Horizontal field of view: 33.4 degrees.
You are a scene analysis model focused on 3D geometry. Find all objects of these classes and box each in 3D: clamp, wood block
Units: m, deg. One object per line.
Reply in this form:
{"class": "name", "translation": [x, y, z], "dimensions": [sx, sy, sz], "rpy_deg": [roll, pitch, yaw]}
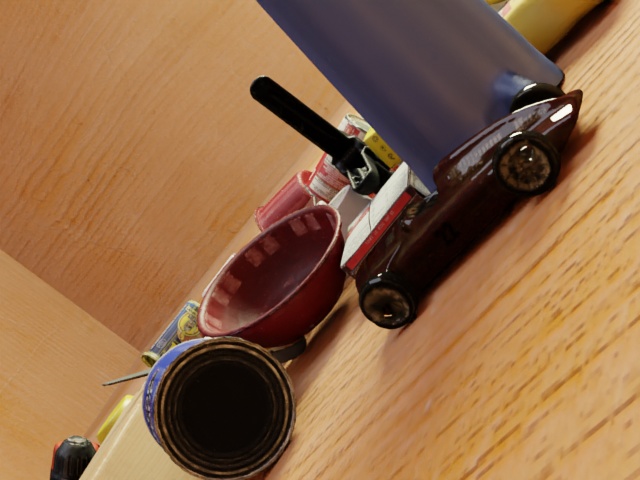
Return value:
{"class": "clamp", "translation": [0.023, -0.086, 1.032], "dimensions": [0.036, 0.165, 0.209], "rpy_deg": [-49, -20, 9]}
{"class": "wood block", "translation": [-0.154, 0.207, 0.957], "dimensions": [0.090, 0.091, 0.206], "rpy_deg": [-50, 7, 25]}

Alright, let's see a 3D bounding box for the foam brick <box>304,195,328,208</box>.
{"class": "foam brick", "translation": [-0.008, 0.001, 1.179], "dimensions": [0.078, 0.051, 0.053], "rpy_deg": [-51, 17, 18]}

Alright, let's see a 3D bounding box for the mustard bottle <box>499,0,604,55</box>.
{"class": "mustard bottle", "translation": [0.166, -0.170, 0.873], "dimensions": [0.192, 0.058, 0.096], "rpy_deg": [-47, 7, 44]}

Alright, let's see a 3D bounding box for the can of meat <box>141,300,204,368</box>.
{"class": "can of meat", "translation": [-0.134, 0.129, 1.195], "dimensions": [0.084, 0.102, 0.057], "rpy_deg": [-52, 2, -21]}

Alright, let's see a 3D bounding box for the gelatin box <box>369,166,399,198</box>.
{"class": "gelatin box", "translation": [0.055, -0.059, 1.184], "dimensions": [0.073, 0.030, 0.089], "rpy_deg": [-54, 6, -8]}

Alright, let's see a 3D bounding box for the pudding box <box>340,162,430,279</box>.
{"class": "pudding box", "translation": [0.060, -0.016, 0.880], "dimensions": [0.090, 0.039, 0.113], "rpy_deg": [-50, 8, 17]}

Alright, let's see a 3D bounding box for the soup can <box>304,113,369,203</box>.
{"class": "soup can", "translation": [0.035, -0.090, 1.264], "dimensions": [0.102, 0.068, 0.068], "rpy_deg": [-60, 4, 17]}

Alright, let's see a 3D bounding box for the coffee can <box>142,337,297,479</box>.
{"class": "coffee can", "translation": [-0.081, 0.126, 0.815], "dimensions": [0.102, 0.103, 0.140], "rpy_deg": [-54, 6, -12]}

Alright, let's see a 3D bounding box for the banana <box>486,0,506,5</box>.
{"class": "banana", "translation": [0.169, -0.254, 1.000], "dimensions": [0.198, 0.037, 0.069], "rpy_deg": [3, 75, 49]}

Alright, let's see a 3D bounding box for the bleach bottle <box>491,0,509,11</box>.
{"class": "bleach bottle", "translation": [0.178, -0.224, 1.077], "dimensions": [0.251, 0.068, 0.102], "rpy_deg": [-53, 6, 18]}

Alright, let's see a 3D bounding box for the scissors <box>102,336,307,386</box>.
{"class": "scissors", "translation": [-0.096, 0.110, 0.967], "dimensions": [0.201, 0.016, 0.096], "rpy_deg": [-21, 18, -12]}

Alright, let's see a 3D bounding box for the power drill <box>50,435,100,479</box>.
{"class": "power drill", "translation": [-0.250, 0.265, 1.075], "dimensions": [0.188, 0.057, 0.184], "rpy_deg": [-139, 56, -78]}

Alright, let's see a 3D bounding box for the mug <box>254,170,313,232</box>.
{"class": "mug", "translation": [-0.016, -0.033, 1.360], "dimensions": [0.082, 0.093, 0.117], "rpy_deg": [-45, -28, 23]}

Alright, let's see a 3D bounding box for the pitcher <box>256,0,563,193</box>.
{"class": "pitcher", "translation": [0.048, -0.156, 0.800], "dimensions": [0.149, 0.243, 0.144], "rpy_deg": [-42, 7, 31]}

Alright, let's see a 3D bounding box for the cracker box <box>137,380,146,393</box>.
{"class": "cracker box", "translation": [-0.154, 0.155, 1.331], "dimensions": [0.164, 0.072, 0.214], "rpy_deg": [-56, 8, -20]}

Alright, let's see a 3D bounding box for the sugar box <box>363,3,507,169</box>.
{"class": "sugar box", "translation": [0.123, -0.146, 1.003], "dimensions": [0.176, 0.048, 0.093], "rpy_deg": [-42, 10, 23]}

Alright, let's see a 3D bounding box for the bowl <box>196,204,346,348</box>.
{"class": "bowl", "translation": [-0.031, 0.043, 0.943], "dimensions": [0.162, 0.055, 0.162], "rpy_deg": [-34, 23, 16]}
